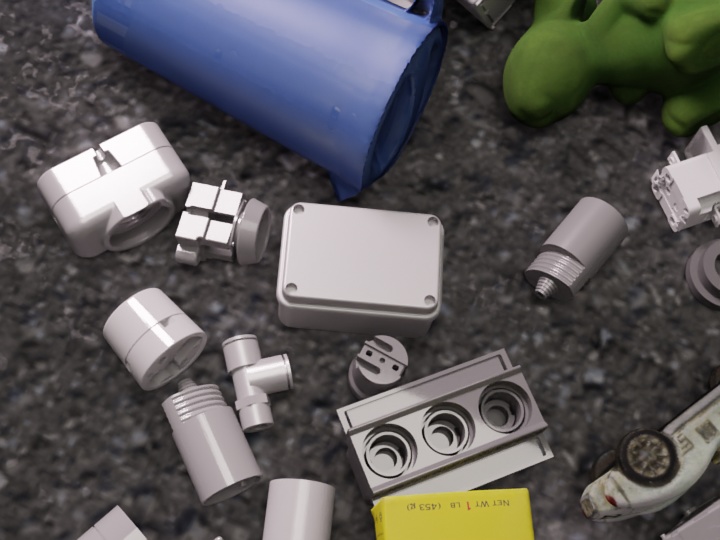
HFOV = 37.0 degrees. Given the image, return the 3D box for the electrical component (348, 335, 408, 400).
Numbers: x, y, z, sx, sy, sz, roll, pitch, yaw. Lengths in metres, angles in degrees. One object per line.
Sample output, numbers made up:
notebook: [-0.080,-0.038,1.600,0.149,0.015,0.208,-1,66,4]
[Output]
electrical component: [0.013,0.068,0.736,0.040,0.046,0.040,2,68,-5]

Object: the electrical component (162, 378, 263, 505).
electrical component: [-0.100,0.109,0.711,0.043,0.043,0.081,-23,72,-14]

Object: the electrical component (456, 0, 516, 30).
electrical component: [0.098,-0.238,0.846,0.061,0.096,0.061,45,100,12]

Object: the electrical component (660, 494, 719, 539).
electrical component: [0.245,0.173,0.693,0.062,0.096,0.061,-40,73,22]

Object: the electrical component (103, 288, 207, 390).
electrical component: [-0.140,0.046,0.727,0.055,0.055,0.047,-39,72,-18]

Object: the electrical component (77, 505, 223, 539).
electrical component: [-0.108,0.199,0.669,0.074,0.052,0.138,-40,77,-18]

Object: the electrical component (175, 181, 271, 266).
electrical component: [-0.095,-0.030,0.767,0.055,0.048,0.066,11,67,7]

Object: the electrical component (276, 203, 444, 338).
electrical component: [0.000,0.000,0.756,0.113,0.057,0.078,5,68,-3]

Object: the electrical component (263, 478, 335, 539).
electrical component: [-0.041,0.178,0.688,0.043,0.043,0.081,7,67,-3]

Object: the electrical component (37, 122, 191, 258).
electrical component: [-0.170,-0.053,0.764,0.095,0.053,0.059,-30,74,-16]

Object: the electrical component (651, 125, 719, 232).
electrical component: [0.260,-0.062,0.814,0.064,0.042,0.081,-19,71,-9]

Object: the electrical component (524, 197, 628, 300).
electrical component: [0.154,-0.010,0.782,0.043,0.043,0.081,39,70,10]

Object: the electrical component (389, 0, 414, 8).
electrical component: [0.032,-0.193,0.842,0.055,0.047,0.055,2,68,-5]

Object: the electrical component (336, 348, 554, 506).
electrical component: [0.054,0.112,0.713,0.121,0.063,0.078,-19,71,-12]
